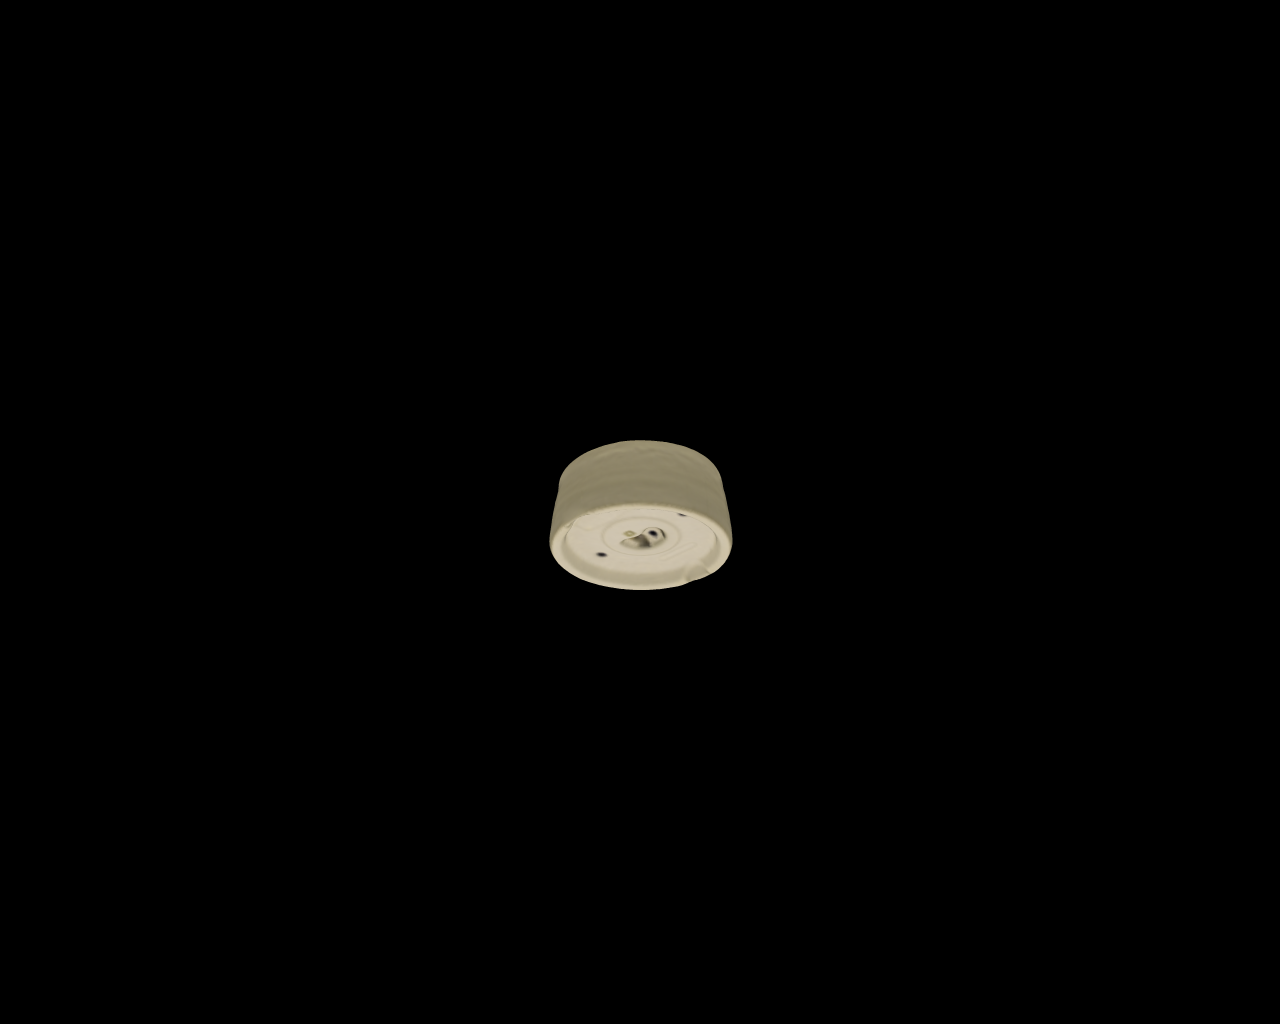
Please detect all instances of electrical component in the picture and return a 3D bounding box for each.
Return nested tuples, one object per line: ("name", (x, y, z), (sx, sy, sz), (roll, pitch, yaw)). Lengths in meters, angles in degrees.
("electrical component", (0.001, -0.003, 0.650), (0.108, 0.060, 0.108), (0, -31, 0))
